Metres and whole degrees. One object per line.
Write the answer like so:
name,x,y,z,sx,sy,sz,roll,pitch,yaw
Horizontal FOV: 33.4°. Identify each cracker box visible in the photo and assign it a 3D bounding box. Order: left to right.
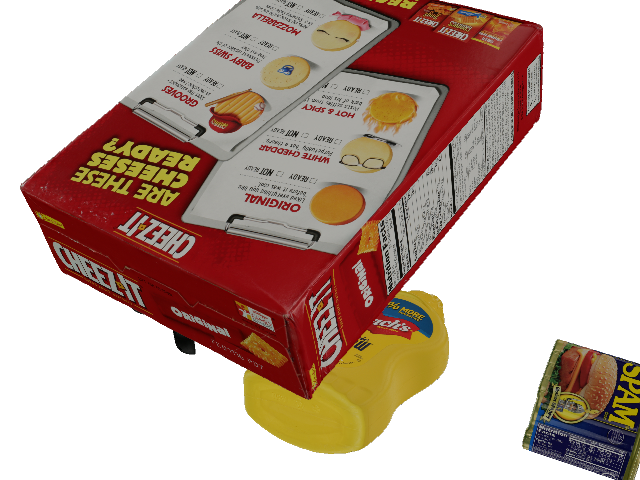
cracker box,-0.011,-0.044,0.534,0.164,0.072,0.213,23,56,30

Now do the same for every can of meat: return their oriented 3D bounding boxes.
can of meat,0.208,0.129,0.816,0.084,0.057,0.102,16,40,17

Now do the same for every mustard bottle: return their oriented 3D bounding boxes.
mustard bottle,0.037,0.080,0.757,0.096,0.058,0.191,10,24,31

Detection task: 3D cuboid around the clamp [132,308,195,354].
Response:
clamp,-0.136,0.062,1.077,0.210,0.036,0.164,12,20,36
